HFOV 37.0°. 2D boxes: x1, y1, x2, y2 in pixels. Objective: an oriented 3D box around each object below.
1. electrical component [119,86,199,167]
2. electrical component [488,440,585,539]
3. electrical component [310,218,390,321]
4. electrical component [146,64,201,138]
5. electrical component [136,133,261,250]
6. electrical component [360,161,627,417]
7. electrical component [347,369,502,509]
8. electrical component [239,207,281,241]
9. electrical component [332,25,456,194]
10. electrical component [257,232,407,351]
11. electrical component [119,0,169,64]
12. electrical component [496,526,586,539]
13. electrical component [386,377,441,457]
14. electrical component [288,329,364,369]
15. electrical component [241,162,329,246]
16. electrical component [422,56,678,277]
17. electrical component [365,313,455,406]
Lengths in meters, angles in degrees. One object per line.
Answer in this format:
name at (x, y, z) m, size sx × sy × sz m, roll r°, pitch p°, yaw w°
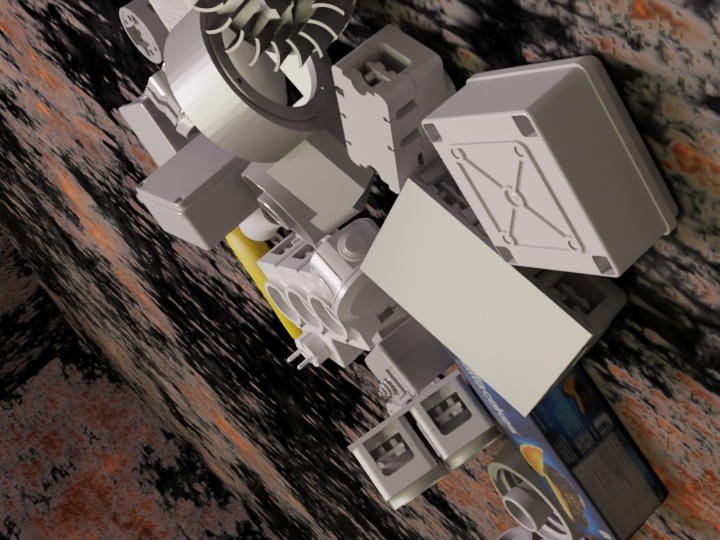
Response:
electrical component at (-0.192, -0.145, 1.101) m, size 0.099 × 0.048 × 0.100 m, roll 56°, pitch 160°, yaw -19°
electrical component at (0.160, 0.194, 0.944) m, size 0.108 × 0.060 × 0.108 m, roll 43°, pitch 160°, yaw 20°
electrical component at (0.000, 0.000, 0.903) m, size 0.051 × 0.080 × 0.080 m, roll 48°, pitch 162°, yaw 23°
electrical component at (-0.155, -0.158, 0.980) m, size 0.057 × 0.058 × 0.078 m, roll 52°, pitch 161°, yaw 0°
electrical component at (-0.140, -0.080, 1.018) m, size 0.109 × 0.109 × 0.056 m, roll 22°, pitch 149°, yaw 54°
electrical component at (0.087, 0.007, 0.705) m, size 0.150 × 0.062 × 0.089 m, roll 42°, pitch 134°, yaw 14°
electrical component at (0.060, 0.147, 0.922) m, size 0.060 × 0.105 × 0.186 m, roll 55°, pitch 179°, yaw 12°
electrical component at (-0.090, -0.056, 1.059) m, size 0.044 × 0.044 × 0.065 m, roll 52°, pitch 156°, yaw -8°
electrical component at (0.024, -0.103, 0.683) m, size 0.050 × 0.056 × 0.089 m, roll 39°, pitch 159°, yaw 29°
electrical component at (-0.032, 0.019, 1.036) m, size 0.089 × 0.062 × 0.150 m, roll 57°, pitch 160°, yaw -21°
electrical component at (-0.171, -0.213, 0.923) m, size 0.055 × 0.047 × 0.055 m, roll 43°, pitch 160°, yaw 19°
electrical component at (0.188, 0.302, 1.044) m, size 0.061 × 0.089 × 0.150 m, roll 55°, pitch 161°, yaw -15°
electrical component at (0.069, 0.142, 1.062) m, size 0.080 × 0.051 × 0.080 m, roll 43°, pitch 160°, yaw 19°
electrical component at (-0.043, 0.077, 1.149) m, size 0.066 × 0.077 × 0.047 m, roll 30°, pitch 153°, yaw 44°
electrical component at (-0.055, -0.071, 0.949) m, size 0.099 × 0.064 × 0.099 m, roll 43°, pitch 174°, yaw 6°
electrical component at (0.103, -0.056, 0.596) m, size 0.108 × 0.056 × 0.109 m, roll 56°, pitch 160°, yaw -20°
electrical component at (0.047, 0.067, 0.898) m, size 0.061 × 0.096 × 0.061 m, roll 50°, pitch 162°, yaw 7°
